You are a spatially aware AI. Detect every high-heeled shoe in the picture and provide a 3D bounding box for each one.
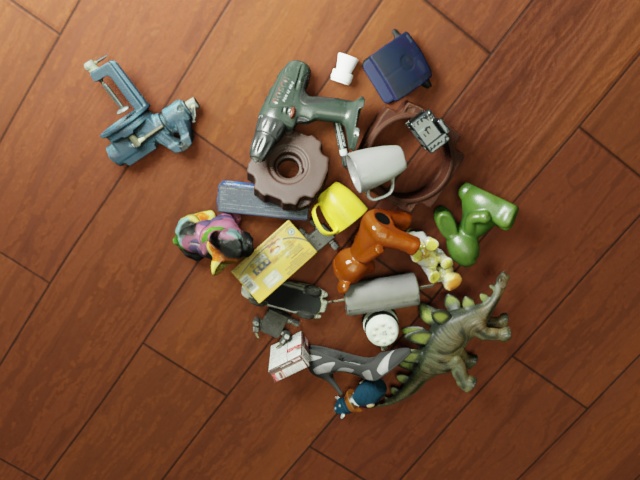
[{"bbox_3d":[0.081,0.263,1.248,0.249,0.086,0.145,-35,84,22],"label":"high-heeled shoe"}]

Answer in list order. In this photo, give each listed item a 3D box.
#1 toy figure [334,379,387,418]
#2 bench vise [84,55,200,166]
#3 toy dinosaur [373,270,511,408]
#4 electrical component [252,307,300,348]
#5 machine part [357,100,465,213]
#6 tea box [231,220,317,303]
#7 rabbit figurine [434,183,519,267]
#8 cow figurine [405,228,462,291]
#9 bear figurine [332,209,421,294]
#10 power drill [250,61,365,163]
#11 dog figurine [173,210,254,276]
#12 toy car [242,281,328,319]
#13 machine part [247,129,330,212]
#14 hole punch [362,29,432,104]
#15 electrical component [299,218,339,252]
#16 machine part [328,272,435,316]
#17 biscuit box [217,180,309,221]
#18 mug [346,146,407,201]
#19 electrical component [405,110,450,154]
[{"bbox_3d":[0.095,0.384,1.301,0.057,0.064,0.154,36,126,-18],"label":"toy figure"},{"bbox_3d":[-0.373,-0.269,1.095,0.224,0.129,0.240,-26,116,16],"label":"bench vise"},{"bbox_3d":[0.285,0.255,1.257,0.198,0.105,0.471,30,109,0],"label":"toy dinosaur"},{"bbox_3d":[-0.109,0.204,1.268,0.102,0.045,0.078,31,105,-8],"label":"electrical component"},{"bbox_3d":[0.186,-0.176,1.143,0.201,0.087,0.201,30,103,-9],"label":"machine part"},{"bbox_3d":[-0.099,0.047,1.175,0.169,0.068,0.098,-40,90,-4],"label":"tea box"},{"bbox_3d":[0.326,-0.027,1.165,0.159,0.121,0.170,25,101,0],"label":"rabbit figurine"},{"bbox_3d":[0.250,0.045,1.209,0.068,0.098,0.167,-41,120,5],"label":"cow figurine"},{"bbox_3d":[0.112,0.030,1.172,0.132,0.120,0.195,12,127,-18],"label":"bear figurine"},{"bbox_3d":[-0.020,-0.240,1.089,0.207,0.086,0.232,12,75,3],"label":"power drill"},{"bbox_3d":[-0.229,0.006,1.125,0.192,0.219,0.108,-1,102,0],"label":"dog figurine"},{"bbox_3d":[-0.080,0.127,1.243,0.202,0.056,0.073,16,98,-5],"label":"toy car"},{"bbox_3d":[-0.066,-0.150,1.128,0.179,0.056,0.179,1,78,-3],"label":"machine part"},{"bbox_3d":[0.161,-0.350,1.095,0.116,0.092,0.142,-34,99,5],"label":"hole punch"},{"bbox_3d":[-0.003,-0.004,1.223,0.063,0.021,0.094,-41,102,11],"label":"electrical component"},{"bbox_3d":[0.140,0.124,1.230,0.243,0.079,0.079,-10,105,3],"label":"machine part"},{"bbox_3d":[-0.123,-0.087,1.180,0.203,0.059,0.062,6,106,-3],"label":"biscuit box"},{"bbox_3d":[0.120,-0.137,1.069,0.107,0.081,0.109,-21,99,-3],"label":"mug"},{"bbox_3d":[0.211,-0.207,1.029,0.048,0.119,0.074,-38,105,10],"label":"electrical component"}]
